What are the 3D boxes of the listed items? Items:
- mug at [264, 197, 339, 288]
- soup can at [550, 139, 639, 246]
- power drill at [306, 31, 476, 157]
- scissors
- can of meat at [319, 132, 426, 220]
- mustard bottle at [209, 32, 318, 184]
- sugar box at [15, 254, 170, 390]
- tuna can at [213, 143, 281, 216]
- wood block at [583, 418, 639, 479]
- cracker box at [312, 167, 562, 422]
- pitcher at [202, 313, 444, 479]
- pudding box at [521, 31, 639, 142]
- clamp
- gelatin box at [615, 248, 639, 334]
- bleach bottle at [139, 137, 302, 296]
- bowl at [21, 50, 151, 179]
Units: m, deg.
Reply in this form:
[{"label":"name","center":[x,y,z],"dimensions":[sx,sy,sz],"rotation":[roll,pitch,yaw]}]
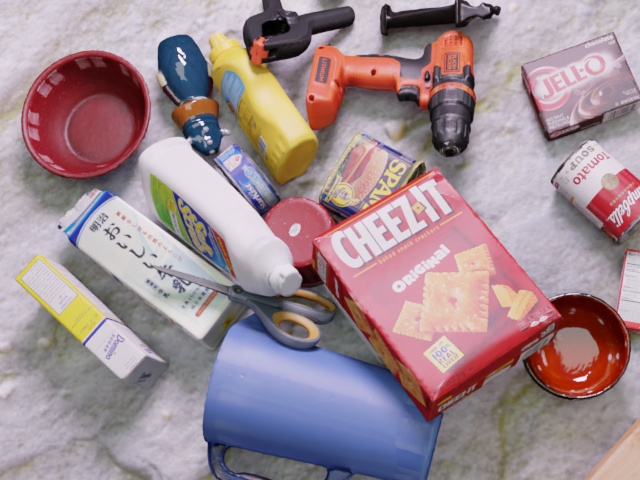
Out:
[{"label":"mug","center":[-0.008,0.001,1.191],"dimensions":[0.117,0.081,0.093],"rotation":[5,77,10]},{"label":"soup can","center":[0.311,-0.053,1.161],"dimensions":[0.068,0.068,0.102],"rotation":[-44,73,-3]},{"label":"power drill","center":[0.081,-0.163,1.202],"dimensions":[0.188,0.057,0.184],"rotation":[1,48,9]},{"label":"scissors","center":[-0.080,0.071,1.127],"dimensions":[0.201,0.016,0.096],"rotation":[9,34,-10]},{"label":"can of meat","center":[0.058,-0.062,1.210],"dimensions":[0.084,0.057,0.102],"rotation":[30,82,17]},{"label":"mustard bottle","center":[-0.075,-0.163,1.234],"dimensions":[0.058,0.096,0.192],"rotation":[-27,72,-19]},{"label":"sugar box","center":[-0.255,0.094,1.202],"dimensions":[0.176,0.093,0.048],"rotation":[42,86,16]},{"label":"tuna can","center":[-0.083,-0.068,1.218],"dimensions":[0.033,0.086,0.086],"rotation":[-39,74,-4]},{"label":"wood block","center":[0.292,0.282,1.072],"dimensions":[0.091,0.090,0.206],"rotation":[42,85,15]},{"label":"cracker box","center":[0.115,0.051,1.091],"dimensions":[0.164,0.072,0.214],"rotation":[-30,66,-15]},{"label":"pitcher","center":[0.003,0.188,1.124],"dimensions":[0.243,0.145,0.149],"rotation":[14,120,9]},{"label":"pudding box","center":[0.295,-0.173,1.207],"dimensions":[0.113,0.039,0.090],"rotation":[-19,74,4]},{"label":"clamp","center":[-0.047,-0.254,1.243],"dimensions":[0.120,0.039,0.171],"rotation":[20,36,23]},{"label":"gelatin box","center":[0.358,0.058,1.146],"dimensions":[0.073,0.030,0.089],"rotation":[9,79,13]},{"label":"bleach bottle","center":[-0.104,-0.017,1.150],"dimensions":[0.068,0.102,0.251],"rotation":[-27,41,-26]},{"label":"bowl","center":[-0.273,-0.143,1.281],"dimensions":[0.162,0.055,0.162],"rotation":[-2,76,9]}]
